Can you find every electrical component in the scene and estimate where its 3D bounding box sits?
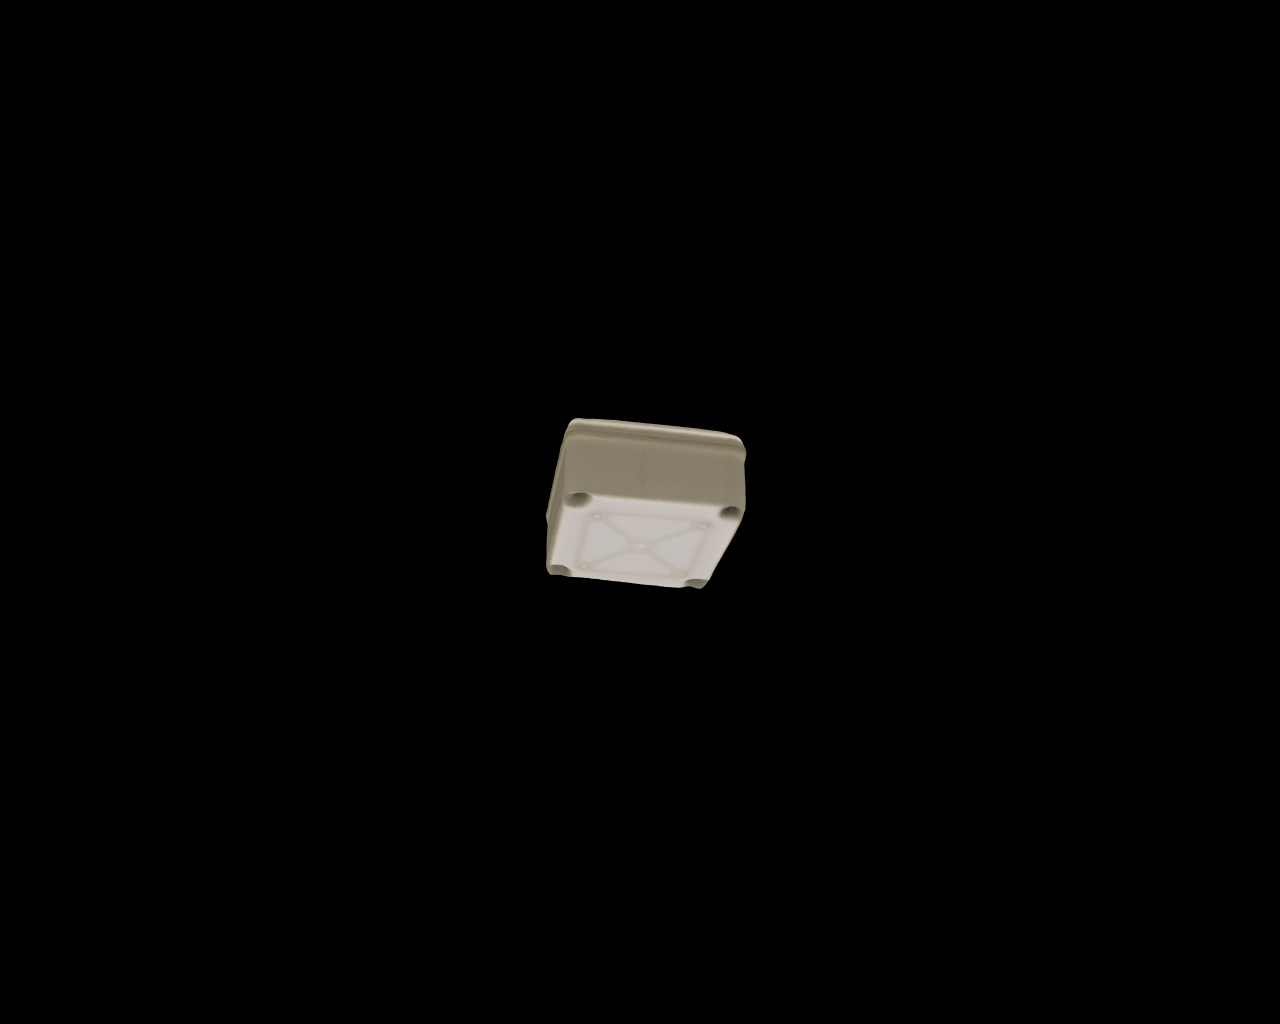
[{"bbox_3d":[0.001,-0.003,0.650,0.109,0.056,0.108,6,-32,-9],"label":"electrical component"}]
